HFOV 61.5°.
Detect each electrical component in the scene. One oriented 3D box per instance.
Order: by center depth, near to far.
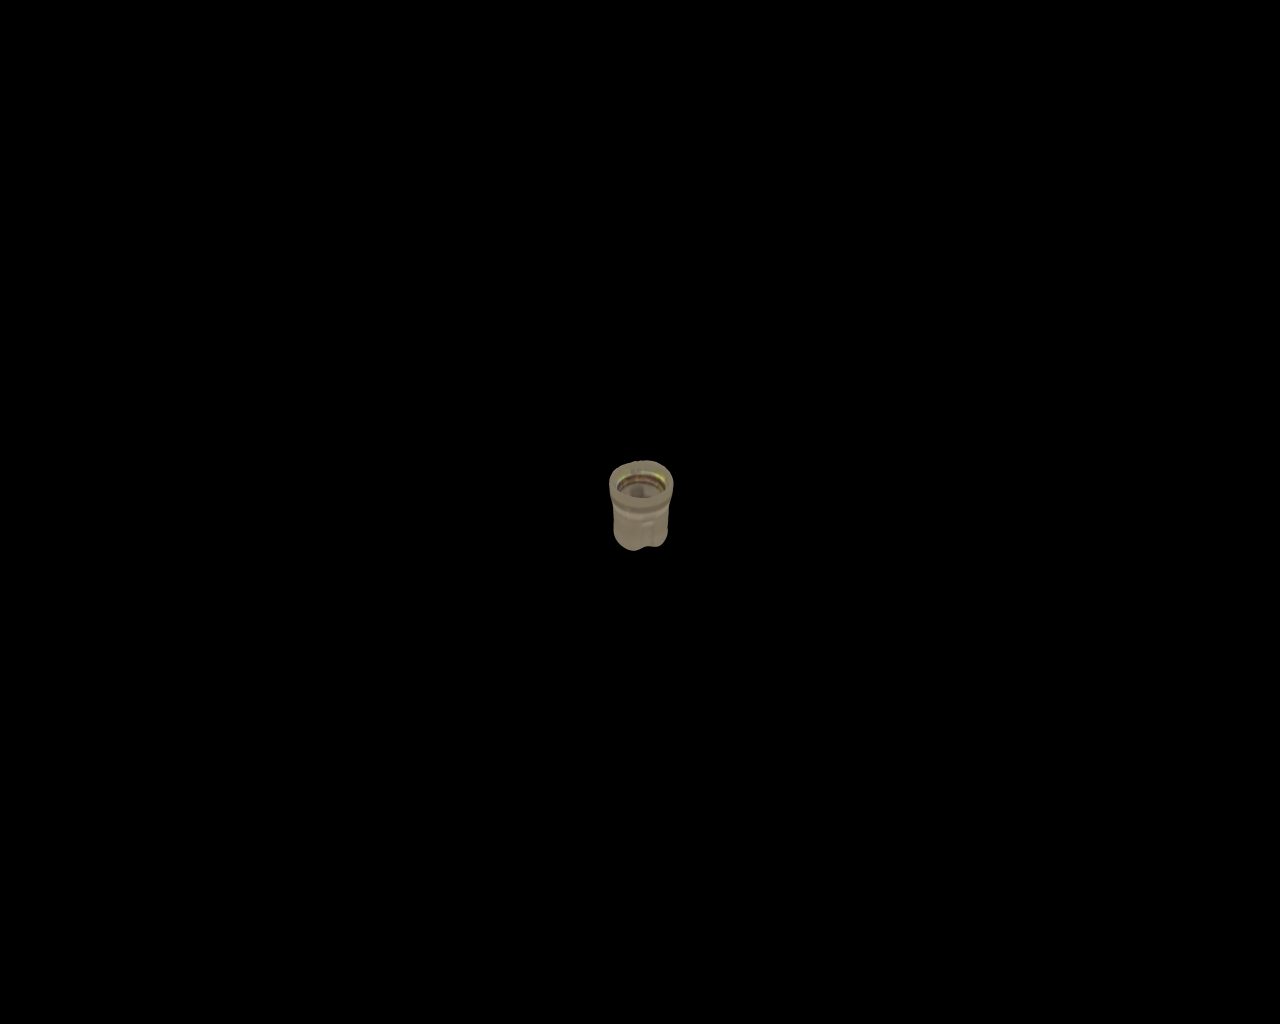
[{"bbox_3d":[0.001,-0.003,0.650,0.040,0.046,0.040,0,38,0],"label":"electrical component"}]
